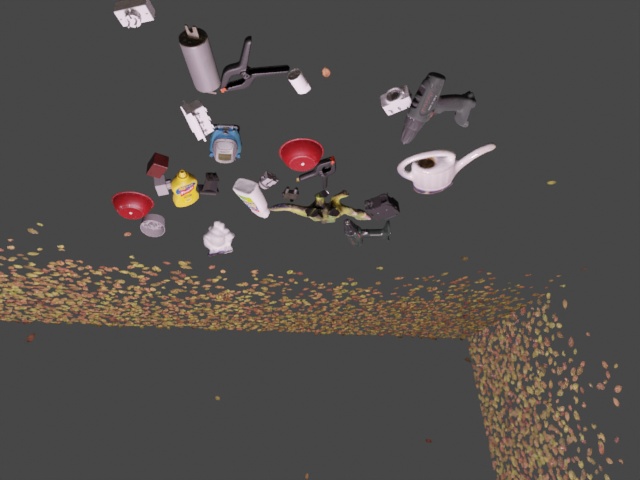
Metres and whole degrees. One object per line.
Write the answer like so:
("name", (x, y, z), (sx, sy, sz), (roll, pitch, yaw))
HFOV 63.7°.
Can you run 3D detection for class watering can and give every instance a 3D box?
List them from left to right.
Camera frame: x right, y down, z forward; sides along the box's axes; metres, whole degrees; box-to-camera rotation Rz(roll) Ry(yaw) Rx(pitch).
("watering can", (0.459, -0.266, 1.890), (0.347, 0.106, 0.220), (-8, -27, 7))

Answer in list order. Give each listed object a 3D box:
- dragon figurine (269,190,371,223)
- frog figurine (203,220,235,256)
("dragon figurine", (0.007, -0.108, 2.143), (0.410, 0.124, 0.239), (-1, -20, 4))
("frog figurine", (-0.447, -0.024, 2.259), (0.137, 0.156, 0.125), (-1, 26, 11))
